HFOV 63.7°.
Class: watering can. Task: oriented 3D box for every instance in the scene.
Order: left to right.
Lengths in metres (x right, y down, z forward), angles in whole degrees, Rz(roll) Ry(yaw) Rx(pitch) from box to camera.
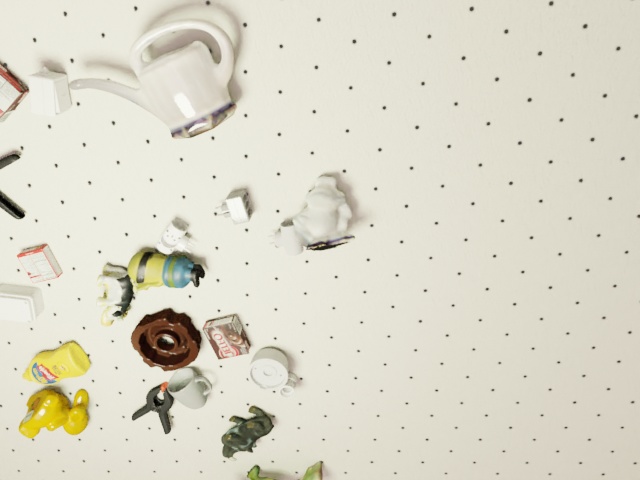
[{"bbox_3d":[-0.320,-0.308,1.058,0.346,0.221,0.106,-21,23,13],"label":"watering can"}]

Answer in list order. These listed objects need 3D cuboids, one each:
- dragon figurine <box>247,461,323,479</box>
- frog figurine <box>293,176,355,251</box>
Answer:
[{"bbox_3d":[-0.154,0.756,1.443,0.415,0.121,0.242,-27,13,-38],"label":"dragon figurine"},{"bbox_3d":[0.004,-0.059,1.168,0.137,0.161,0.121,-13,-11,3],"label":"frog figurine"}]
